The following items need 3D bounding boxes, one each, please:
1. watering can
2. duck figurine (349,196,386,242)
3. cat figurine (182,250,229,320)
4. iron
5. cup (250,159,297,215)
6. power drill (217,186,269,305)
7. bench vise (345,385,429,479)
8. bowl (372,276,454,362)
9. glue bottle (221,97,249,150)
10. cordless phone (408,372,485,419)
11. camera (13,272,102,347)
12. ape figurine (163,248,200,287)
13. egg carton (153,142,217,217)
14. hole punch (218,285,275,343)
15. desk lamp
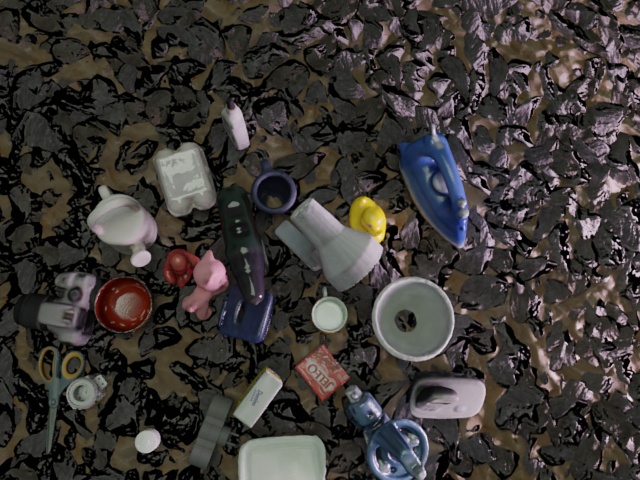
[{"bbox_3d":[-0.376,-0.031,1.098,0.173,0.194,0.101,37,79,4],"label":"watering can"},{"bbox_3d":[0.103,-0.046,1.191,0.077,0.086,0.104,-19,81,-7],"label":"duck figurine"},{"bbox_3d":[-0.225,0.089,1.125,0.067,0.117,0.128,27,78,2],"label":"cat figurine"},{"bbox_3d":[0.260,-0.114,1.187,0.119,0.141,0.258,-22,81,-8],"label":"iron"},{"bbox_3d":[-0.099,-0.101,1.182,0.092,0.095,0.118,-17,81,-7],"label":"cup"},{"bbox_3d":[-0.142,0.020,1.098,0.075,0.208,0.229,-14,80,-6],"label":"power drill"},{"bbox_3d":[0.115,0.367,1.044,0.207,0.219,0.121,34,79,3],"label":"bench vise"},{"bbox_3d":[0.182,0.161,1.163,0.167,0.074,0.167,1,79,-4],"label":"bowl"},{"bbox_3d":[-0.175,-0.247,1.165,0.037,0.173,0.078,-27,82,-8],"label":"glue bottle"},{"bbox_3d":[0.251,0.299,1.085,0.147,0.185,0.094,-1,79,-4],"label":"cordless phone"},{"bbox_3d":[-0.510,0.126,1.106,0.137,0.101,0.143,9,79,-2],"label":"camera"},{"bbox_3d":[-0.279,0.050,1.142,0.078,0.092,0.076,-15,80,-7],"label":"ape figurine"},{"bbox_3d":[-0.278,-0.126,1.187,0.107,0.069,0.150,-19,81,-7],"label":"egg carton"},{"bbox_3d":[-0.147,0.149,1.133,0.101,0.091,0.109,14,78,-1],"label":"hole punch"},{"bbox_3d":[0.010,0.004,1.110,0.203,0.213,0.118,42,79,5],"label":"desk lamp"}]
